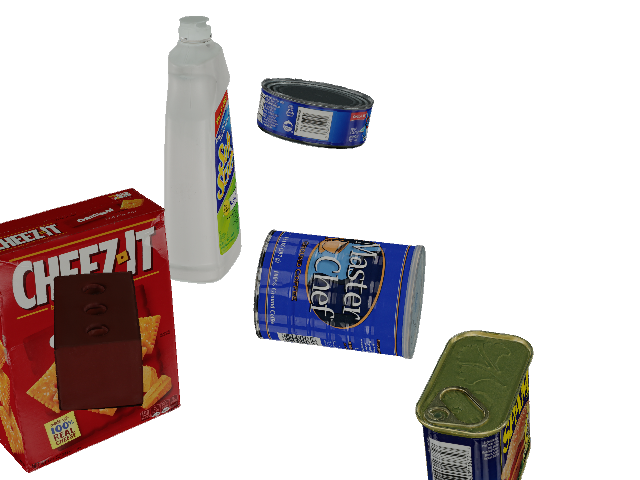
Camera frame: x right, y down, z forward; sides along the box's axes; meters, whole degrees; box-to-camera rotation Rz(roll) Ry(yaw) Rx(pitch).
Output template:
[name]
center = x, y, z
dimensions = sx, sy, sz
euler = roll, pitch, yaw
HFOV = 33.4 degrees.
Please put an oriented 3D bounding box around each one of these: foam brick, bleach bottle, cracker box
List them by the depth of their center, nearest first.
[foam brick]
center = -0.142, 0.063, 0.677
dimensions = 0.053, 0.051, 0.078
euler = -3, 33, -13
[cracker box]
center = -0.215, 0.079, 0.959
dimensions = 0.163, 0.214, 0.072
euler = -19, 31, -34
[bleach bottle]
center = -0.120, -0.091, 1.048
dimensions = 0.068, 0.251, 0.102
euler = 6, 25, 12

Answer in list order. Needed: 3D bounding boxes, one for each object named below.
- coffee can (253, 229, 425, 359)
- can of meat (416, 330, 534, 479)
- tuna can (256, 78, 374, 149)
[coffee can]
center = 0.020, 0.048, 0.971
dimensions = 0.140, 0.103, 0.102
euler = 6, 1, 10
[can of meat]
center = 0.102, 0.122, 0.686
dimensions = 0.057, 0.084, 0.102
euler = 6, 32, 22
[tuna can]
center = -0.005, -0.096, 0.804
dimensions = 0.086, 0.034, 0.086
euler = 9, 18, -3
